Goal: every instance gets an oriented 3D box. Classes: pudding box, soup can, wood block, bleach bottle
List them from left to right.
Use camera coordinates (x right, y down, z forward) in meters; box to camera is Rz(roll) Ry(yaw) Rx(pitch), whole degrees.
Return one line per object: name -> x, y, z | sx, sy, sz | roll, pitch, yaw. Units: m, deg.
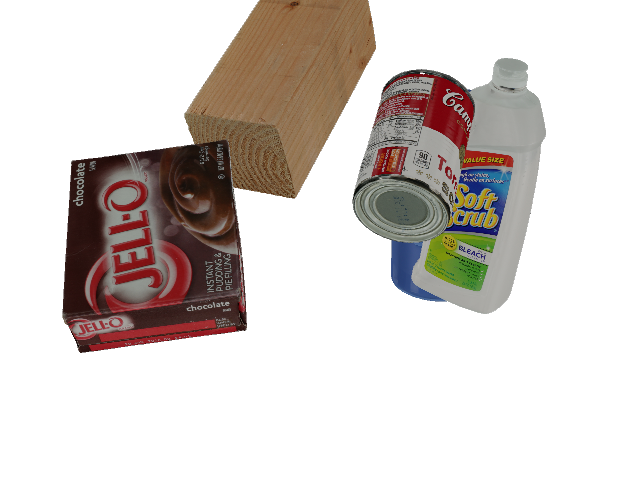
pudding box -> -0.088, 0.001, 0.572 | 0.090, 0.113, 0.039 | -7, -42, -1
wood block -> -0.030, -0.147, 0.971 | 0.091, 0.206, 0.090 | 11, -37, 22
soup can -> 0.064, -0.058, 0.730 | 0.068, 0.102, 0.068 | 11, -36, 8
bleach bottle -> 0.152, -0.055, 1.011 | 0.103, 0.251, 0.068 | 25, 39, 26

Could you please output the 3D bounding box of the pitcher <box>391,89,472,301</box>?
pitcher -> 0.140, -0.052, 1.249 | 0.149, 0.243, 0.145 | -7, 25, -20
